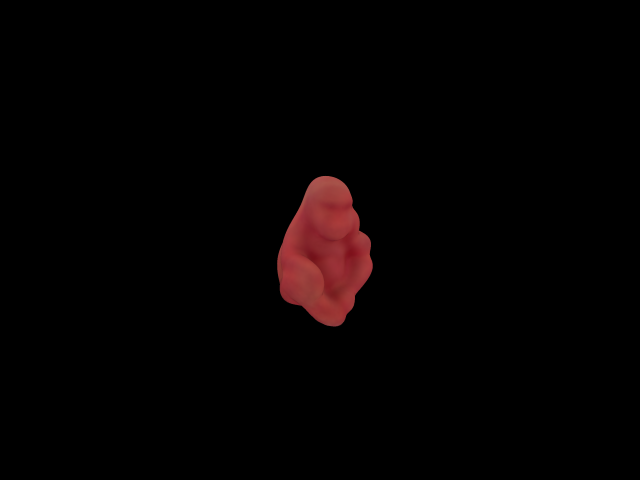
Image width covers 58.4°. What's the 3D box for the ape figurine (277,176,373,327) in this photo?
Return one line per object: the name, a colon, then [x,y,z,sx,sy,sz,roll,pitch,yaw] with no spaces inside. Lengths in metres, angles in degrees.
ape figurine: [0.004,0.001,0.400,0.078,0.092,0.075,-13,26,-29]
